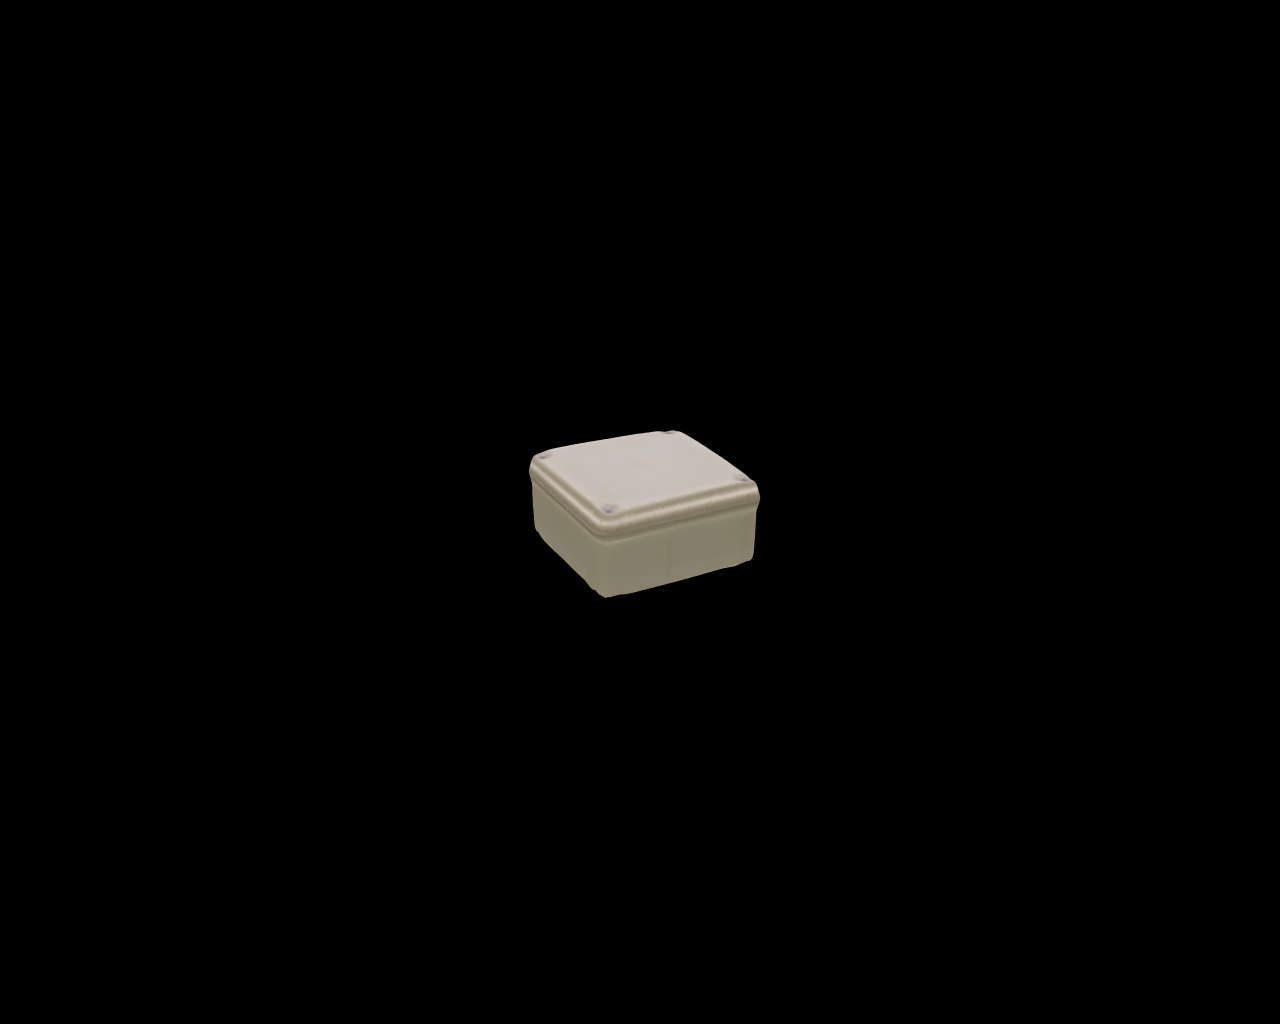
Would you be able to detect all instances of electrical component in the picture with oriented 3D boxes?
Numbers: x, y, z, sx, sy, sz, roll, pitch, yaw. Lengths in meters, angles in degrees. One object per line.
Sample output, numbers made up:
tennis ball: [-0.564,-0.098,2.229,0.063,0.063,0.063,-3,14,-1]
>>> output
electrical component: [0.001,-0.003,0.650,0.109,0.056,0.109,-12,28,-25]
